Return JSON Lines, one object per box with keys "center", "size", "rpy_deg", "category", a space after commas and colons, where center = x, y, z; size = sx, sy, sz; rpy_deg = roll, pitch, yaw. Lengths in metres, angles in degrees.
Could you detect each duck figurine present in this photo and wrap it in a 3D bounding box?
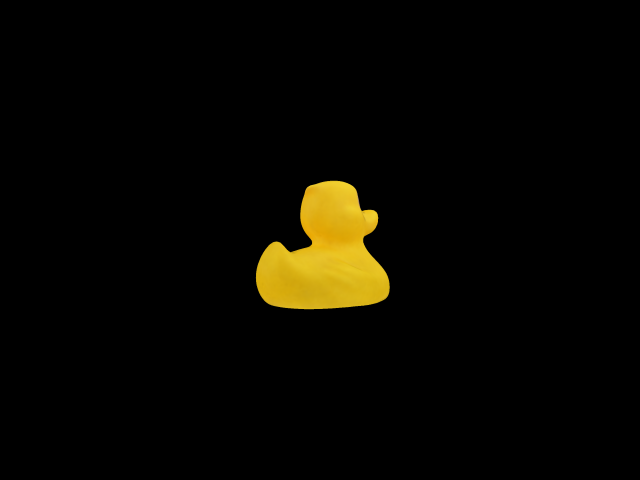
{"center": [0.004, 0.001, 0.400], "size": [0.105, 0.086, 0.077], "rpy_deg": [-2, 3, -40], "category": "duck figurine"}
